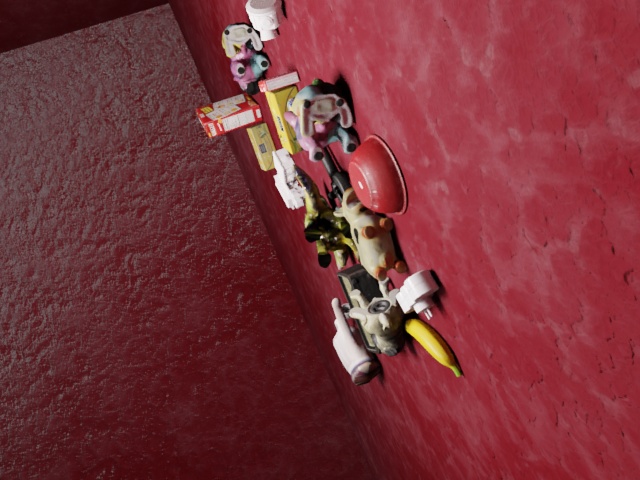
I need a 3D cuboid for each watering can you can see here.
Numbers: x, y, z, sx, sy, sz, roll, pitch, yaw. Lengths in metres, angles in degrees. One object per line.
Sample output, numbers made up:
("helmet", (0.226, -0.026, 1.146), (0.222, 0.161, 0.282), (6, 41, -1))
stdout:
("watering can", (0.104, 0.342, 1.685), (0.229, 0.104, 0.340), (58, 170, 34))

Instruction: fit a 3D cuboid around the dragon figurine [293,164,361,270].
("dragon figurine", (0.004, -0.067, 1.338), (0.247, 0.122, 0.402), (-114, 0, -59))
